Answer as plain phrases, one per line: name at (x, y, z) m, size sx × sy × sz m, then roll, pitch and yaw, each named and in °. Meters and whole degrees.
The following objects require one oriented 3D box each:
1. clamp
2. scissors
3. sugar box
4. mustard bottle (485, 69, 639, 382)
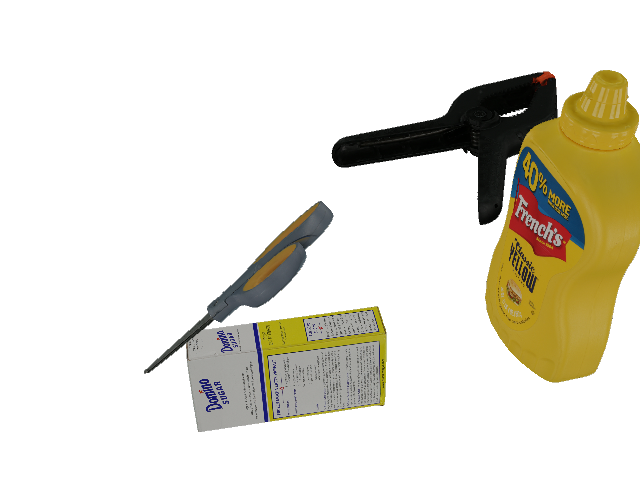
clamp at (0.137, -0.084, 0.884) m, size 0.209 × 0.036 × 0.165 m, roll -28°, pitch 41°, yaw -28°
scissors at (-0.066, 0.049, 0.741) m, size 0.202 × 0.016 × 0.096 m, roll -44°, pitch 11°, yaw 16°
sugar box at (-0.030, 0.116, 0.964) m, size 0.176 × 0.093 × 0.048 m, roll -5°, pitch 36°, yaw -4°
mustard bottle at (0.146, -0.013, 0.623) m, size 0.058 × 0.192 × 0.096 m, roll -8°, pitch 42°, yaw -16°
